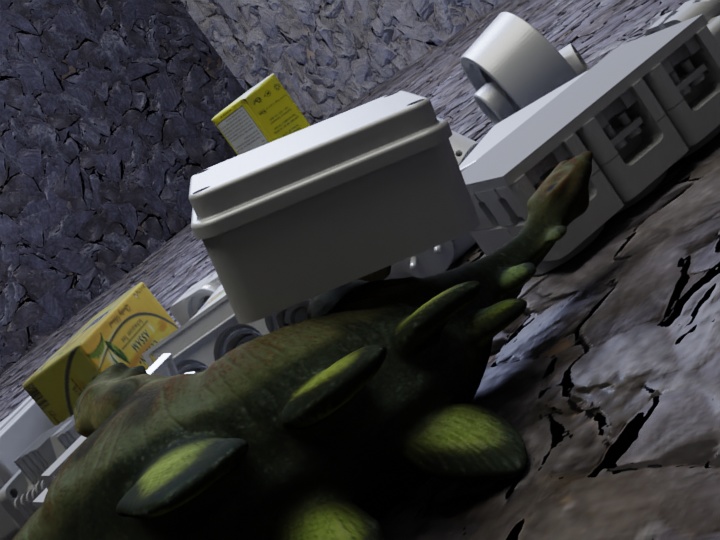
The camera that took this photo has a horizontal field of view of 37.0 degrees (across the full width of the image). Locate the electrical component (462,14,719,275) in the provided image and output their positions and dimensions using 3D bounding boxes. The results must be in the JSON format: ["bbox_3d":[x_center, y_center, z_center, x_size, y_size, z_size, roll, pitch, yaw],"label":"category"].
[{"bbox_3d":[0.132,-0.067,0.604,0.150,0.061,0.089,-39,10,-14],"label":"electrical component"}]

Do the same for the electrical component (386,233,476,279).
[{"bbox_3d":[0.044,-0.017,0.723,0.077,0.043,0.079,-34,11,12],"label":"electrical component"}]

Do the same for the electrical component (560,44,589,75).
[{"bbox_3d":[0.172,-0.171,0.987,0.077,0.044,0.079,-33,10,20],"label":"electrical component"}]

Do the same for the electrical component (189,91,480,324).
[{"bbox_3d":[-0.014,-0.031,0.468,0.113,0.057,0.078,-23,14,-3],"label":"electrical component"}]

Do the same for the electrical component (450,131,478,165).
[{"bbox_3d":[0.077,-0.085,0.853,0.043,0.081,0.043,-48,-26,-32],"label":"electrical component"}]

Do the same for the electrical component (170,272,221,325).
[{"bbox_3d":[-0.144,0.032,1.100,0.089,0.050,0.055,-30,12,30],"label":"electrical component"}]

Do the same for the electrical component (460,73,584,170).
[{"bbox_3d":[0.124,-0.082,0.735,0.100,0.048,0.099,-28,13,38],"label":"electrical component"}]

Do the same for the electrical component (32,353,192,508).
[{"bbox_3d":[-0.117,0.112,0.611,0.063,0.078,0.121,-5,25,27],"label":"electrical component"}]

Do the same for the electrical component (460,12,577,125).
[{"bbox_3d":[0.126,-0.145,0.862,0.060,0.108,0.108,-42,10,0],"label":"electrical component"}]

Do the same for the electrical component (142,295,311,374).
[{"bbox_3d":[-0.071,0.055,0.713,0.121,0.078,0.063,-35,-12,6],"label":"electrical component"}]

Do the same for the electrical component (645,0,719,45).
[{"bbox_3d":[0.229,-0.154,0.697,0.057,0.058,0.078,-41,11,-11],"label":"electrical component"}]

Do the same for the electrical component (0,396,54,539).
[{"bbox_3d":[-0.273,0.159,0.875,0.057,0.078,0.113,-36,10,20],"label":"electrical component"}]
